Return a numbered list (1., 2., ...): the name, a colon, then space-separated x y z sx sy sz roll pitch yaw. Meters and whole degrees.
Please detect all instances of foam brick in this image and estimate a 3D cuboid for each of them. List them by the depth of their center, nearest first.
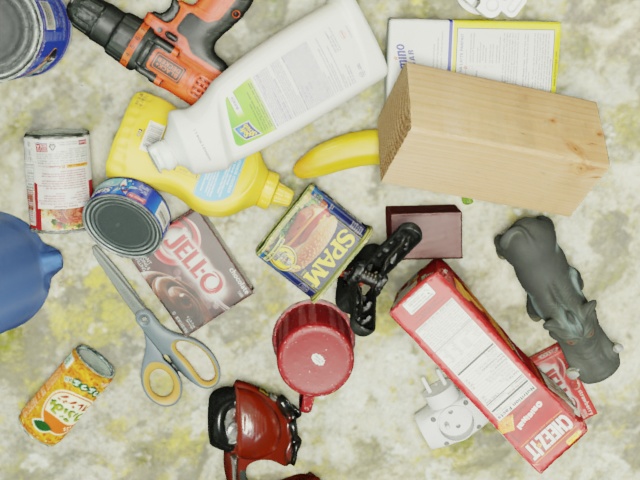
1. foam brick: 0.110 -0.008 1.136 0.078 0.053 0.051 -1 101 -1

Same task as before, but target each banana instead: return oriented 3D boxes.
1. banana: 0.073 -0.084 1.127 0.197 0.037 0.070 9 98 -3

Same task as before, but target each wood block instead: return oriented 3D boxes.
1. wood block: 0.170 -0.099 1.068 0.206 0.090 0.091 9 143 -13

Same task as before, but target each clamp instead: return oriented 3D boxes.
1. clamp: 0.055 0.031 1.086 0.039 0.171 0.120 35 90 -12

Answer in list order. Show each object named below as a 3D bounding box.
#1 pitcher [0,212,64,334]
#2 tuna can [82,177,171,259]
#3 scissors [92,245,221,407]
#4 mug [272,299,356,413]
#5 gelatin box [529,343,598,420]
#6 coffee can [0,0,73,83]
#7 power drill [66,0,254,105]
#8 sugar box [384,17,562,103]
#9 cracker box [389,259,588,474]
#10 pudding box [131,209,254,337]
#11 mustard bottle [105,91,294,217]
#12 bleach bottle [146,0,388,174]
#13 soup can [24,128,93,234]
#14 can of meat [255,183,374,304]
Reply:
1. pitcher: -0.362 0.047 1.039 0.145 0.243 0.149 35 93 -4
2. tuna can: -0.196 -0.023 1.088 0.086 0.033 0.086 10 134 10
3. scissors: -0.199 0.104 1.170 0.201 0.016 0.096 41 98 -8
4. mug: -0.008 0.129 1.146 0.093 0.081 0.117 11 101 -4
5. gelatin box: 0.255 0.169 1.186 0.073 0.030 0.089 -28 101 4
6. coffee can: -0.306 -0.207 1.041 0.103 0.140 0.103 0 102 -2
7. power drill: -0.139 -0.247 1.080 0.184 0.057 0.188 32 102 -11
8. sugar box: 0.156 -0.182 1.106 0.176 0.048 0.093 2 104 1
9. cracker box: 0.169 0.119 1.088 0.072 0.164 0.214 -44 88 7
10. pudding box: -0.137 0.032 1.145 0.090 0.039 0.113 -33 100 5
11. mustard bottle: -0.119 -0.077 1.110 0.191 0.058 0.096 21 74 -6
12. bleach bottle: -0.061 -0.147 1.065 0.250 0.068 0.102 -30 102 -11
13. soup can: -0.270 -0.062 1.108 0.068 0.068 0.102 -1 101 -1
14. can of meat: -0.007 0.001 1.134 0.084 0.057 0.102 38 98 -6
